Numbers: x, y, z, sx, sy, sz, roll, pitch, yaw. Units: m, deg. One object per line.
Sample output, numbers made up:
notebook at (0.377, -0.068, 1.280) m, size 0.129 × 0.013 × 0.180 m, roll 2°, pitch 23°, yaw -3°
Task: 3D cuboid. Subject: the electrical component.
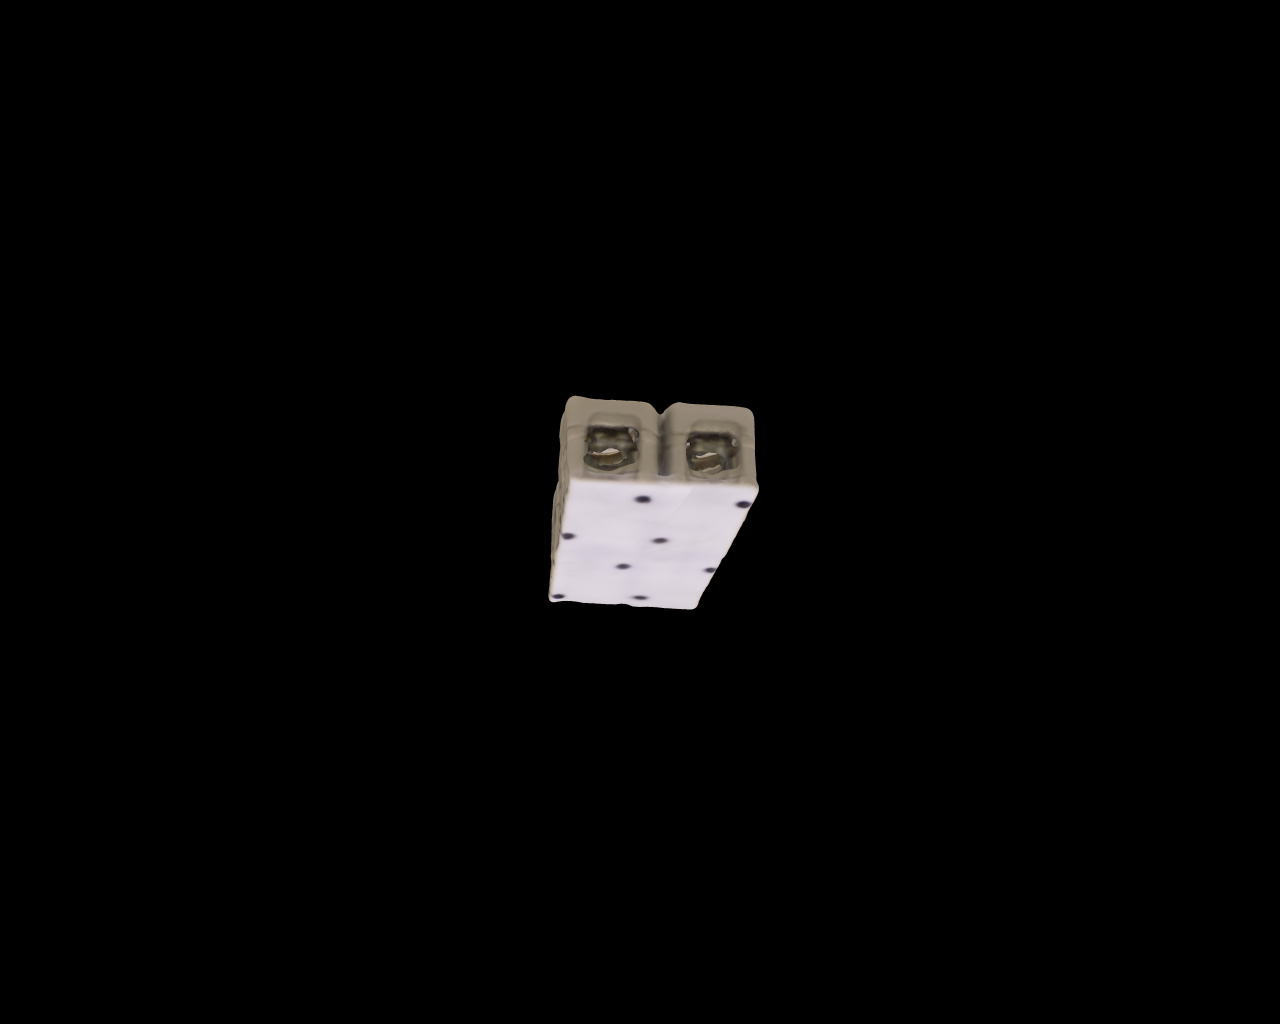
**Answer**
electrical component at (0.001, -0.003, 0.650) m, size 0.105 × 0.060 × 0.186 m, roll 3°, pitch -26°, yaw -7°
